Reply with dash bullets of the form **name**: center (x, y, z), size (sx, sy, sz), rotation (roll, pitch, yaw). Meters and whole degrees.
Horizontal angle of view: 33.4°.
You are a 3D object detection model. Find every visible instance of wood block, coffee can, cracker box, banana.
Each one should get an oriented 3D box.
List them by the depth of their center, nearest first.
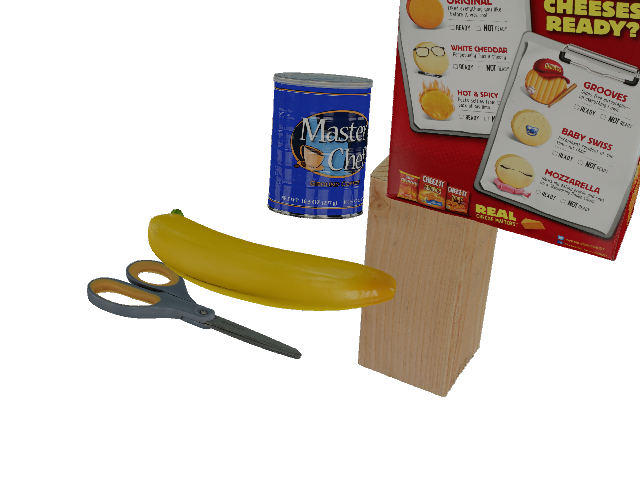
- **cracker box**: center (0.134, -0.106, 0.676), size (0.164, 0.214, 0.072), rotation (17, 43, 18)
- **banana**: center (-0.048, 0.011, 0.695), size (0.198, 0.037, 0.069), rotation (19, 37, 33)
- **wood block**: center (0.096, 0.022, 0.940), size (0.091, 0.206, 0.090), rotation (19, 38, 23)
- **coffee can**: center (-0.001, -0.101, 1.116), size (0.103, 0.140, 0.103), rotation (3, 13, -1)

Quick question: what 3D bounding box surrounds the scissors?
- **scissors**: center (-0.105, 0.057, 0.944), size (0.202, 0.016, 0.096), rotation (12, 28, 7)
